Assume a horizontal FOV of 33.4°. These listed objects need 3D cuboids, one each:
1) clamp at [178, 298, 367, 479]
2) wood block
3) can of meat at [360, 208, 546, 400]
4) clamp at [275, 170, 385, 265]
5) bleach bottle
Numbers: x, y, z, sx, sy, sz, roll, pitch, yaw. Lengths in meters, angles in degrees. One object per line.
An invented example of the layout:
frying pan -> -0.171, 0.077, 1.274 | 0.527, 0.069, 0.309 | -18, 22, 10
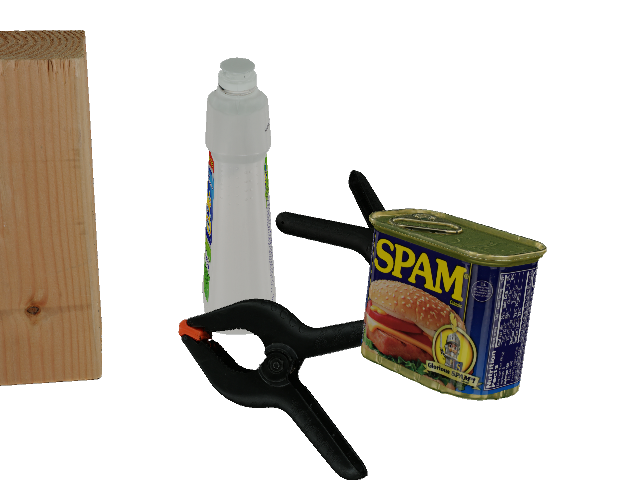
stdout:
clamp -> -0.024, 0.100, 0.771 | 0.172, 0.120, 0.039 | 10, -6, 18
wood block -> -0.188, -0.021, 0.670 | 0.090, 0.206, 0.090 | -3, 22, -11
can of meat -> 0.070, 0.034, 0.598 | 0.057, 0.084, 0.102 | -7, 19, -40
clamp -> 0.061, -0.001, 1.246 | 0.210, 0.036, 0.164 | 38, 43, 26
bleach bottle -> -0.071, -0.042, 0.928 | 0.068, 0.251, 0.102 | -2, 35, -6
